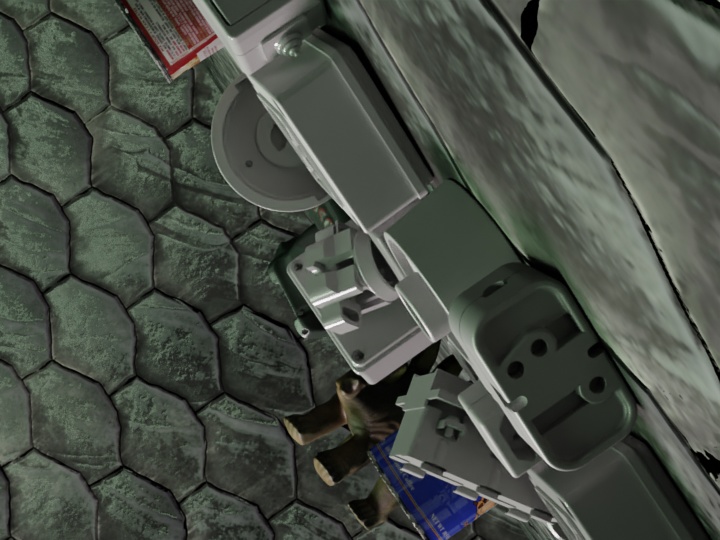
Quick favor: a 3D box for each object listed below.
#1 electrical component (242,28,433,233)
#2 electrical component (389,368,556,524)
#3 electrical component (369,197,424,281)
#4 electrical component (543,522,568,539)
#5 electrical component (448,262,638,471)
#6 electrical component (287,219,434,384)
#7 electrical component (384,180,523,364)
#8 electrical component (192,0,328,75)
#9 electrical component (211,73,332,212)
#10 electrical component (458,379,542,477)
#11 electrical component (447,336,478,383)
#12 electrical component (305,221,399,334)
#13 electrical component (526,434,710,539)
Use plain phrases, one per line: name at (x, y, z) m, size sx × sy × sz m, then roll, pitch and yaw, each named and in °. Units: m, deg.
electrical component at (-0.016, -0.092, 0.683) m, size 0.108 × 0.056 × 0.108 m, roll 55°, pitch 178°, yaw -27°
electrical component at (0.086, 0.119, 0.705) m, size 0.121 × 0.063 × 0.079 m, roll 25°, pitch 163°, yaw -12°
electrical component at (0.046, -0.009, 0.713) m, size 0.065 × 0.047 × 0.076 m, roll 57°, pitch 177°, yaw -17°
electrical component at (0.167, 0.187, 0.866) m, size 0.138 × 0.052 × 0.074 m, roll 56°, pitch 178°, yaw -1°
electrical component at (0.090, 0.046, 0.545) m, size 0.095 × 0.054 × 0.059 m, roll 56°, pitch 177°, yaw -14°
electrical component at (0.018, 0.014, 0.836) m, size 0.108 × 0.109 × 0.056 m, roll 55°, pitch 180°, yaw 23°
electrical component at (0.056, 0.009, 0.622) m, size 0.108 × 0.060 × 0.108 m, roll 56°, pitch 177°, yaw 4°
electrical component at (-0.064, -0.165, 0.627) m, size 0.096 × 0.062 × 0.061 m, roll 55°, pitch 177°, yaw 12°
electrical component at (-0.053, -0.099, 0.791) m, size 0.108 × 0.108 × 0.060 m, roll 56°, pitch -177°, yaw -9°
electrical component at (0.095, 0.073, 0.645) m, size 0.047 × 0.066 × 0.076 m, roll 57°, pitch 177°, yaw -24°
electrical component at (0.095, 0.060, 0.718) m, size 0.077 × 0.044 × 0.079 m, roll 57°, pitch 177°, yaw -27°
electrical component at (0.000, 0.000, 0.772) m, size 0.058 × 0.057 × 0.078 m, roll 25°, pitch -128°, yaw -48°
electrical component at (0.152, 0.147, 0.623) m, size 0.108 × 0.056 × 0.109 m, roll 56°, pitch 177°, yaw -6°
